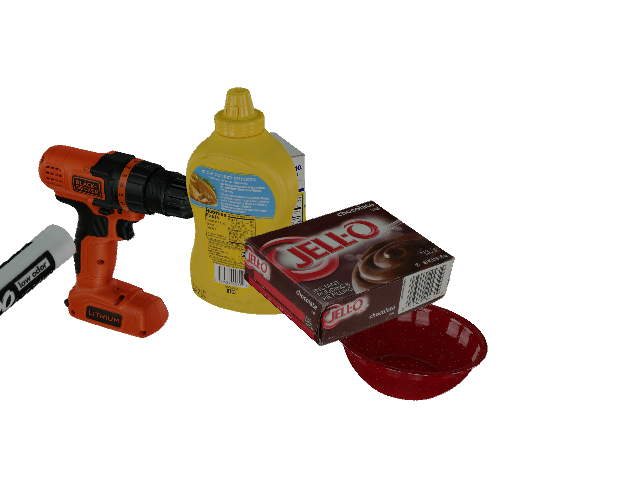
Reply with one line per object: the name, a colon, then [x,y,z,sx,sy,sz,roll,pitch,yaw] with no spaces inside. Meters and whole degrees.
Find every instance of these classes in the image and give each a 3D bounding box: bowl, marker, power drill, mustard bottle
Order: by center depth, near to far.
marker: [-0.160,0.033,0.492,0.020,0.020,0.121,0,34,39]
mustard bottle: [-0.066,-0.034,0.896,0.096,0.192,0.058,12,29,22]
power drill: [-0.194,0.002,1.075,0.185,0.188,0.057,15,29,22]
bowl: [0.092,0.122,1.130,0.162,0.055,0.162,5,24,-3]

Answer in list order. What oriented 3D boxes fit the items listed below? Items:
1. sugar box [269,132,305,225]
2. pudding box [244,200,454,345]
sugar box: [-0.052,-0.030,1.259,0.048,0.176,0.093,-13,26,-21]
pudding box: [0.018,0.019,0.717,0.113,0.039,0.090,-16,38,-34]
